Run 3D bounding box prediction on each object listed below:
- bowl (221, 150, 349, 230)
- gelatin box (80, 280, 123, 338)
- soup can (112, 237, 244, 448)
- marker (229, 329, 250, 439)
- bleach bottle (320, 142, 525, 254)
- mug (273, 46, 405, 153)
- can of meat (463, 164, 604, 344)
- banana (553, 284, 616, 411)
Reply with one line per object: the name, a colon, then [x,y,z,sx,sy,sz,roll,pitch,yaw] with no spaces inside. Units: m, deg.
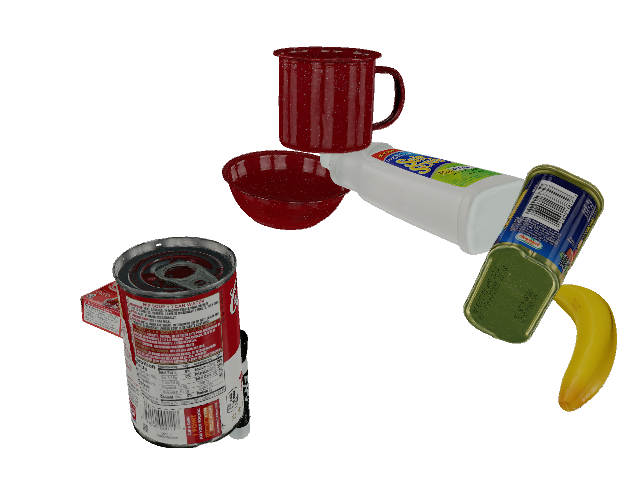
bowl: [-0.042,-0.056,1.305,0.162,0.055,0.162,5,26,-3]
gelatin box: [-0.169,0.064,1.008,0.089,0.030,0.073,19,27,28]
soup can: [-0.079,0.058,0.605,0.068,0.102,0.068,-1,26,0]
marker: [-0.065,0.112,0.830,0.020,0.121,0.020,1,44,-2]
bleach bottle: [0.089,-0.058,1.106,0.102,0.068,0.251,-17,28,-40]
mug: [0.017,-0.122,0.924,0.117,0.081,0.093,-3,17,-15]
can of meat: [0.146,0.012,0.743,0.057,0.083,0.102,28,-37,11]
banana: [0.252,0.094,1.028,0.070,0.037,0.197,-29,22,18]
